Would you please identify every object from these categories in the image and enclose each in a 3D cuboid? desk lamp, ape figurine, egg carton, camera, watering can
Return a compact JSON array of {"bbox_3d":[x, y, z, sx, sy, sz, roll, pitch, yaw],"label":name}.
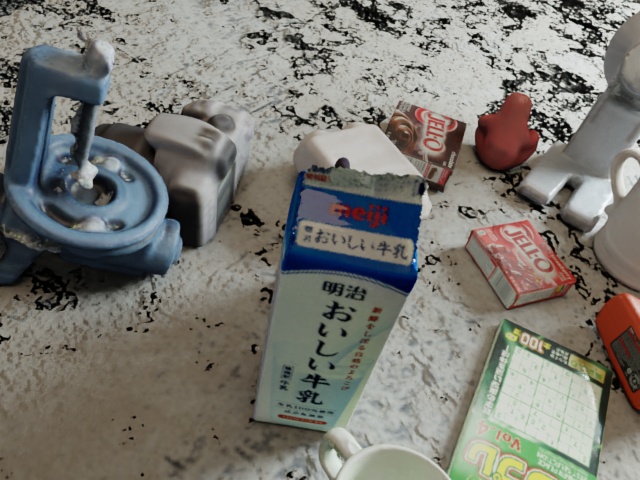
[{"bbox_3d":[0.348,-0.148,0.649,0.117,0.213,0.204,34,50,18],"label":"desk lamp"},{"bbox_3d":[0.230,-0.137,0.696,0.077,0.092,0.076,34,50,18],"label":"ape figurine"},{"bbox_3d":[0.040,-0.060,0.598,0.107,0.069,0.150,-18,54,-26],"label":"egg carton"},{"bbox_3d":[-0.146,-0.085,0.557,0.137,0.101,0.143,15,47,2],"label":"camera"},{"bbox_3d":[0.373,-0.038,0.567,0.172,0.194,0.101,32,49,17],"label":"watering can"}]

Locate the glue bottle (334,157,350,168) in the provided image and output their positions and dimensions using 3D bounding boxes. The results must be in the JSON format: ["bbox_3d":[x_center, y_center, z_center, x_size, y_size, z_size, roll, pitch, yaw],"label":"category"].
[{"bbox_3d":[0.004,0.002,0.462,0.037,0.173,0.078,25,48,11],"label":"glue bottle"}]

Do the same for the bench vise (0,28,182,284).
[{"bbox_3d":[-0.211,-0.046,0.425,0.208,0.220,0.121,-11,51,-21],"label":"bench vise"}]
